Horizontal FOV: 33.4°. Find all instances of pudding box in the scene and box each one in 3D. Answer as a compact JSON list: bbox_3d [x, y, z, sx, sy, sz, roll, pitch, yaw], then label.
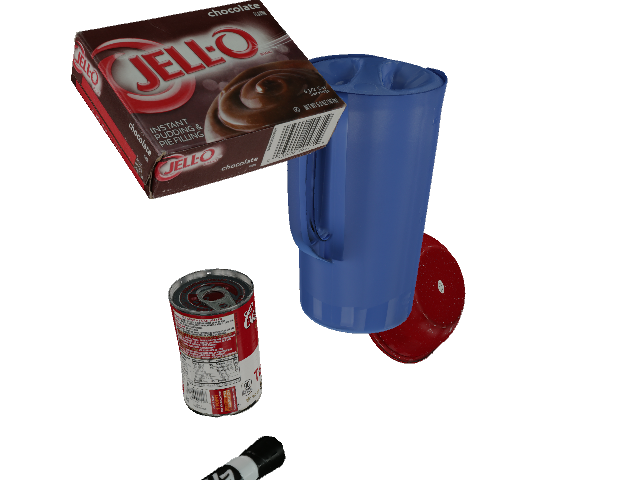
[{"bbox_3d":[-0.058,-0.076,0.548,0.113,0.090,0.039,-18,-31,-34],"label":"pudding box"}]

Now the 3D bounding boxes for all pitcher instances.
[{"bbox_3d":[0.032,-0.039,0.968,0.149,0.243,0.145,-2,24,-11],"label":"pitcher"}]

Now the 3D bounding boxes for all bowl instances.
[{"bbox_3d":[0.112,0.055,1.189,0.055,0.162,0.161,-13,-9,43],"label":"bowl"}]

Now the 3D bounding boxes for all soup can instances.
[{"bbox_3d":[-0.084,0.084,0.864,0.068,0.102,0.068,-3,27,1],"label":"soup can"}]

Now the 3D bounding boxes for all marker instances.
[{"bbox_3d":[-0.055,0.127,0.529,0.020,0.020,0.120,0,15,33],"label":"marker"}]
